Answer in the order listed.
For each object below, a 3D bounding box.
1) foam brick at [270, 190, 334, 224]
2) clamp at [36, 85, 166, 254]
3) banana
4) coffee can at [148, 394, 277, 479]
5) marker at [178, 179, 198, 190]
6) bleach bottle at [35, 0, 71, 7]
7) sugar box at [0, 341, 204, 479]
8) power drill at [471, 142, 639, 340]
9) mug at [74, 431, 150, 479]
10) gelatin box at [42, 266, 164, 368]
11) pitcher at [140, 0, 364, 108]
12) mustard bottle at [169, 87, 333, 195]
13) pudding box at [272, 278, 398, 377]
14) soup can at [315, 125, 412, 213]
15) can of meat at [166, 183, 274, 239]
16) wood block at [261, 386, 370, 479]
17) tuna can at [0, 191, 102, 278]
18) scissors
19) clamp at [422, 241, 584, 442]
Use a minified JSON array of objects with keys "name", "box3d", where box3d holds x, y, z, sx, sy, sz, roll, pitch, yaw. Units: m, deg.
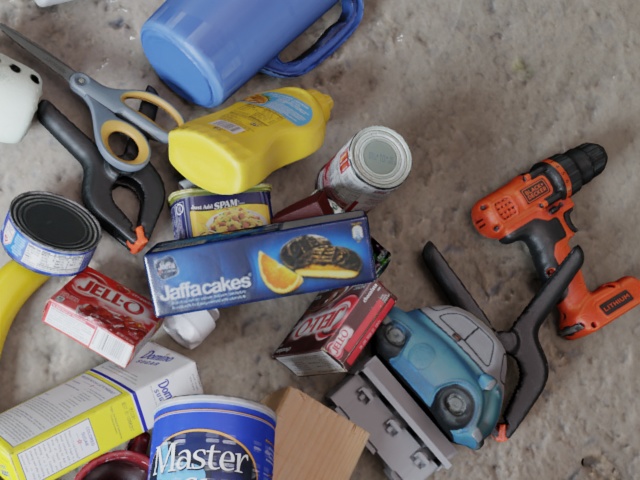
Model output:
[{"name":"foam brick","box3d":[-0.007,0.001,1.014,0.051,0.053,0.078,-22,98,12]},{"name":"clamp","box3d":[-0.187,-0.074,1.028,0.120,0.039,0.171,-22,81,-20]},{"name":"banana","box3d":[-0.282,0.083,0.947,0.069,0.037,0.197,28,67,-10]},{"name":"coffee can","box3d":[-0.089,0.206,0.853,0.102,0.103,0.140,11,62,-17]},{"name":"marker","box3d":[-0.086,-0.071,1.073,0.121,0.020,0.020,-25,84,-24]},{"name":"bleach bottle","box3d":[-0.183,-0.315,1.088,0.250,0.068,0.102,-22,83,-26]},{"name":"sugar box","box3d":[-0.196,0.149,0.917,0.175,0.093,0.048,-22,109,-30]},{"name":"power drill","box3d":[0.278,0.000,1.162,0.184,0.057,0.188,-29,83,-21]},{"name":"mug","box3d":[-0.173,0.220,0.921,0.093,0.082,0.117,18,69,-14]},{"name":"gelatin box","box3d":[-0.193,0.067,0.958,0.089,0.030,0.073,29,28,4]},{"name":"pitcher","box3d":[-0.059,-0.240,1.082,0.149,0.145,0.242,39,69,8]},{"name":"mustard bottle","box3d":[-0.051,-0.107,1.046,0.096,0.058,0.191,24,37,31]},{"name":"pudding box","box3d":[0.013,0.084,1.010,0.039,0.114,0.090,44,65,-11]},{"name":"soup can","box3d":[0.043,-0.066,1.071,0.068,0.102,0.068,5,72,-18]},{"name":"can of meat","box3d":[-0.091,-0.005,1.031,0.102,0.058,0.084,-5,79,-20]},{"name":"wood block","box3d":[-0.049,0.246,0.954,0.090,0.090,0.206,33,66,-9]},{"name":"tuna can","box3d":[-0.243,-0.005,0.965,0.086,0.034,0.086,22,30,-14]},{"name":"scissors","box3d":[-0.227,-0.130,1.009,0.201,0.016,0.096,23,60,-7]},{"name":"clamp","box3d":[0.176,0.098,1.092,0.164,0.036,0.210,8,85,5]}]
